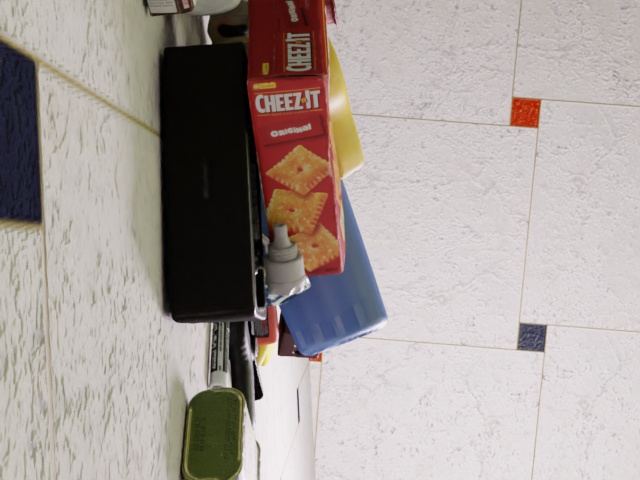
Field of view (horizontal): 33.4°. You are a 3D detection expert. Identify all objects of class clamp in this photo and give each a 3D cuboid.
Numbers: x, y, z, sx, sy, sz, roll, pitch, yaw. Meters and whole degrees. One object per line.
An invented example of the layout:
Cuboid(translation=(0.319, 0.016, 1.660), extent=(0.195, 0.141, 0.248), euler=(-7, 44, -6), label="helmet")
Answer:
Cuboid(translation=(-0.088, 0.131, 1.205), extent=(0.120, 0.039, 0.171), euler=(-103, -176, -70), label="clamp")

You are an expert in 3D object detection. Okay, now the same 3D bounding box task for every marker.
Cuboid(translation=(-0.103, 0.100, 1.100), extent=(0.020, 0.020, 0.121), euler=(84, 3, -53), label="marker")

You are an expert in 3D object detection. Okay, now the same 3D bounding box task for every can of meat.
Cuboid(translation=(-0.086, 0.192, 0.933), extent=(0.084, 0.057, 0.102), euler=(82, 4, -46), label="can of meat")

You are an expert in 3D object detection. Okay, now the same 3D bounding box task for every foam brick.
Cuboid(translation=(-0.024, 0.109, 1.320), extent=(0.078, 0.053, 0.051), euler=(103, -11, -61), label="foam brick")

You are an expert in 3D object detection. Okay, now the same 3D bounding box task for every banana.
Cuboid(translation=(-0.084, 0.145, 1.426), extent=(0.198, 0.037, 0.069), euler=(-7, 114, -87), label="banana")

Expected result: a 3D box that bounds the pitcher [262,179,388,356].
Cuboid(translation=(-0.008, 0.002, 1.219), extent=(0.145, 0.149, 0.243), euler=(139, -69, -71), label="pitcher")

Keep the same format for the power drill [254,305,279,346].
Cuboid(translation=(-0.080, 0.024, 1.319), extent=(0.187, 0.057, 0.184), euler=(-90, 177, -53), label="power drill")

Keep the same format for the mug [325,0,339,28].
Cuboid(translation=(-0.030, -0.265, 1.089), extent=(0.093, 0.081, 0.117), euler=(74, 7, -65), label="mug")

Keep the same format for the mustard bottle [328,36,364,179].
Cuboid(translation=(-0.011, -0.156, 1.070), extent=(0.096, 0.058, 0.191), euler=(38, -26, 43), label="mustard bottle")

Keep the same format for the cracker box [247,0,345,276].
Cuboid(translation=(-0.020, -0.098, 0.952), extent=(0.164, 0.072, 0.214), euler=(-94, 179, -49), label="cracker box")

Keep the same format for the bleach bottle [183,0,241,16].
Cuboid(translation=(-0.102, -0.260, 1.018), extent=(0.251, 0.068, 0.102), euler=(-96, -177, -81), label="bleach bottle")

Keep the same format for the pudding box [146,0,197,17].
Cuboid(translation=(-0.119, -0.243, 0.816), extent=(0.090, 0.039, 0.113), euler=(81, 4, -62), label="pudding box")
